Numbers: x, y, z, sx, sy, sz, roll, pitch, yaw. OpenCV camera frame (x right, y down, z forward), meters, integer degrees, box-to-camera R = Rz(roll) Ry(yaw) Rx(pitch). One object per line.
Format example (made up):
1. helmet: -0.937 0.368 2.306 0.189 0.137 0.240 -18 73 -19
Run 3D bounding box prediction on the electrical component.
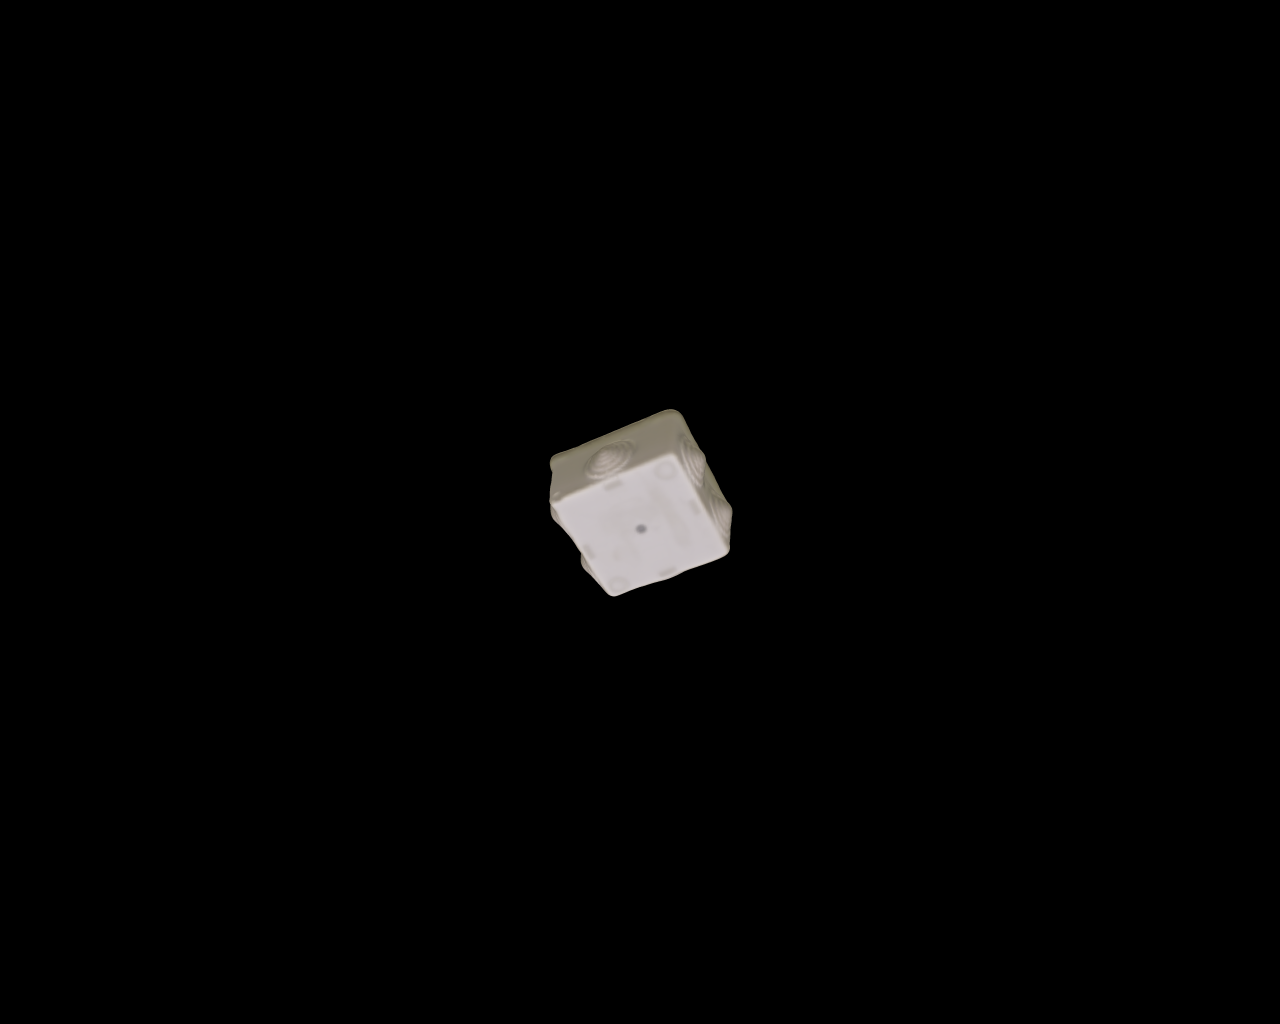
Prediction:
1. electrical component: 0.001 -0.003 0.650 0.100 0.099 0.048 -21 32 14
